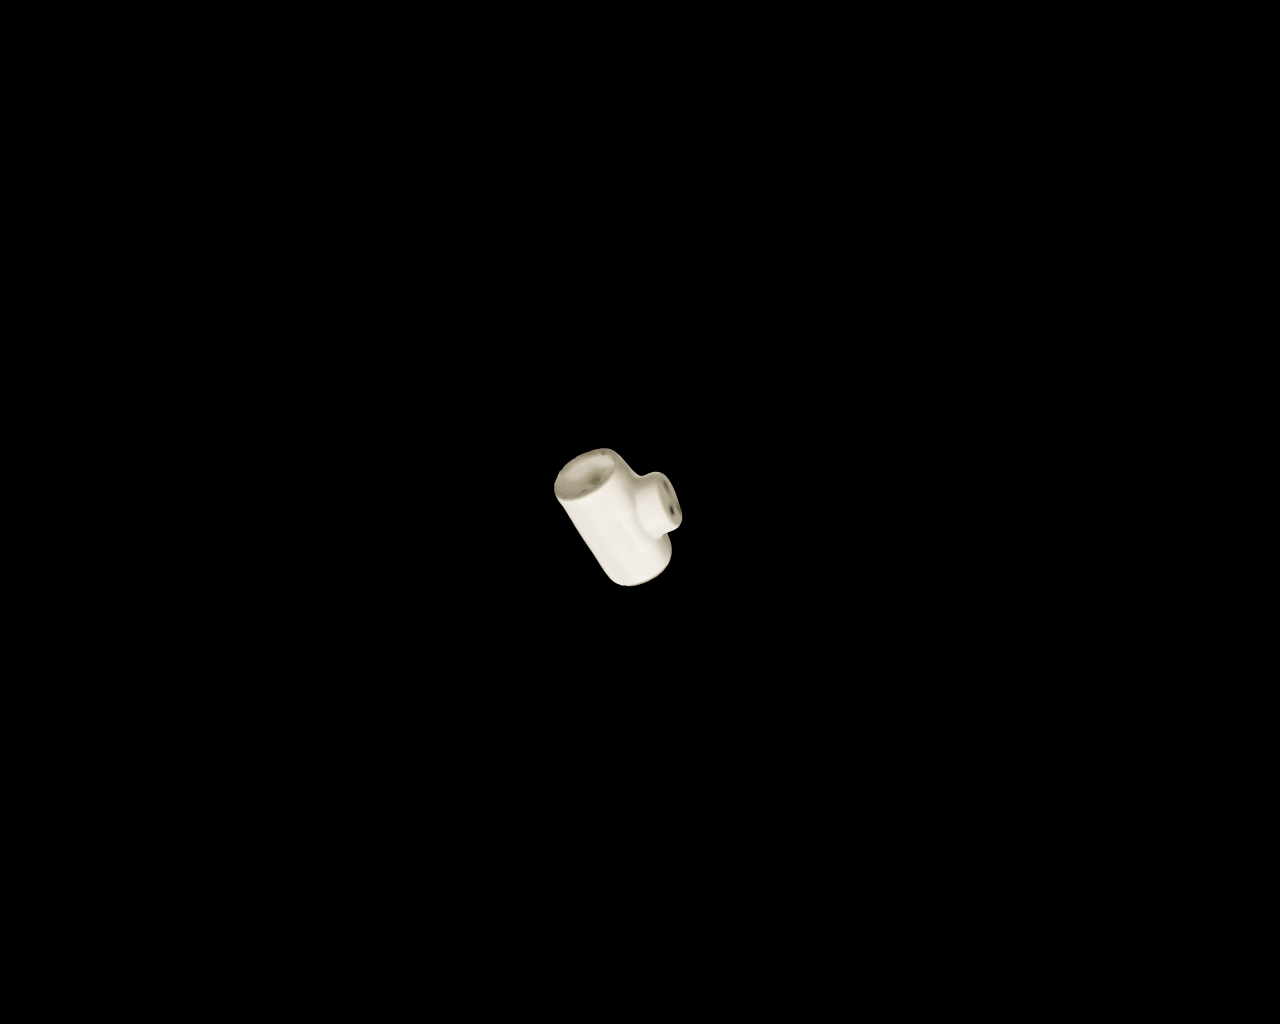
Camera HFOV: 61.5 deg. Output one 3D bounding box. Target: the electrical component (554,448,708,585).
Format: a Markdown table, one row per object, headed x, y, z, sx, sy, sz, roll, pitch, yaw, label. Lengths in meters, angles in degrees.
| x | y | z | sx | sy | sz | roll | pitch | yaw | label |
| --- | --- | --- | --- | --- | --- | --- | --- | --- | --- |
| 0.001 | -0.003 | 0.650 | 0.079 | 0.077 | 0.043 | -21 | 36 | 16 | electrical component |
